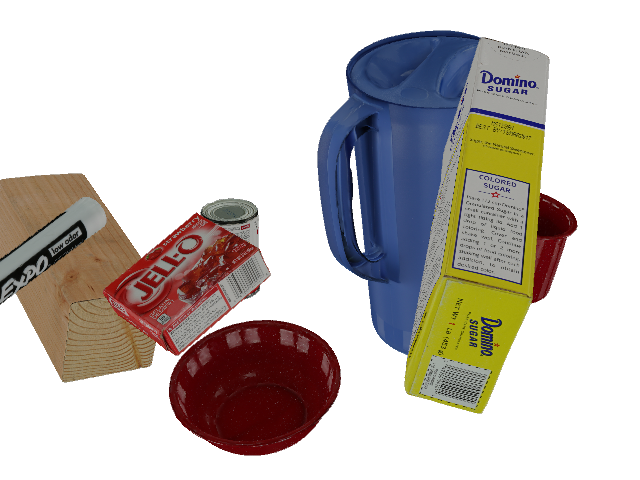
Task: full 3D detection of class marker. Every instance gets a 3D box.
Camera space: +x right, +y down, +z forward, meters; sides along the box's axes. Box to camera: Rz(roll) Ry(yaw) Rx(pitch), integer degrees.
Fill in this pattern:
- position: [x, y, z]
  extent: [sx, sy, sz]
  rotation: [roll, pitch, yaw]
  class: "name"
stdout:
- position: [-0.152, 0.017, 0.521]
  extent: [0.020, 0.020, 0.120]
  rotation: [0, 32, 41]
  class: "marker"

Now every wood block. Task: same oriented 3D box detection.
- position: [-0.234, 0.028, 1.013]
  extent: [0.090, 0.091, 0.206]
  rotation: [-7, 37, -33]
  class: "wood block"

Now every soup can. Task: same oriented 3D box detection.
- position: [-0.105, 0.010, 1.244]
  extent: [0.068, 0.102, 0.068]
  rotation: [0, 26, 0]
  class: "soup can"

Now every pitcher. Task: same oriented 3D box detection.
- position: [0.082, -0.026, 0.822]
  extent: [0.149, 0.243, 0.145]
  rotation: [1, 33, 7]
  class: "pitcher"

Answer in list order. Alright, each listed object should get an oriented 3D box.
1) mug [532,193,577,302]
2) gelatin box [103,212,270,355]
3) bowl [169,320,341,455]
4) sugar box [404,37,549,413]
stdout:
- position: [0.183, 0.000, 1.026]
  extent: [0.093, 0.081, 0.117]
  rotation: [-6, 35, -25]
  class: "mug"
- position: [-0.091, 0.028, 0.718]
  extent: [0.089, 0.030, 0.073]
  rotation: [-41, 43, -21]
  class: "gelatin box"
- position: [-0.059, 0.149, 1.008]
  extent: [0.162, 0.055, 0.162]
  rotation: [-4, 38, 3]
  class: "bowl"
- position: [0.081, -0.012, 0.537]
  extent: [0.048, 0.176, 0.093]
  rotation: [15, -42, 3]
  class: "sugar box"
